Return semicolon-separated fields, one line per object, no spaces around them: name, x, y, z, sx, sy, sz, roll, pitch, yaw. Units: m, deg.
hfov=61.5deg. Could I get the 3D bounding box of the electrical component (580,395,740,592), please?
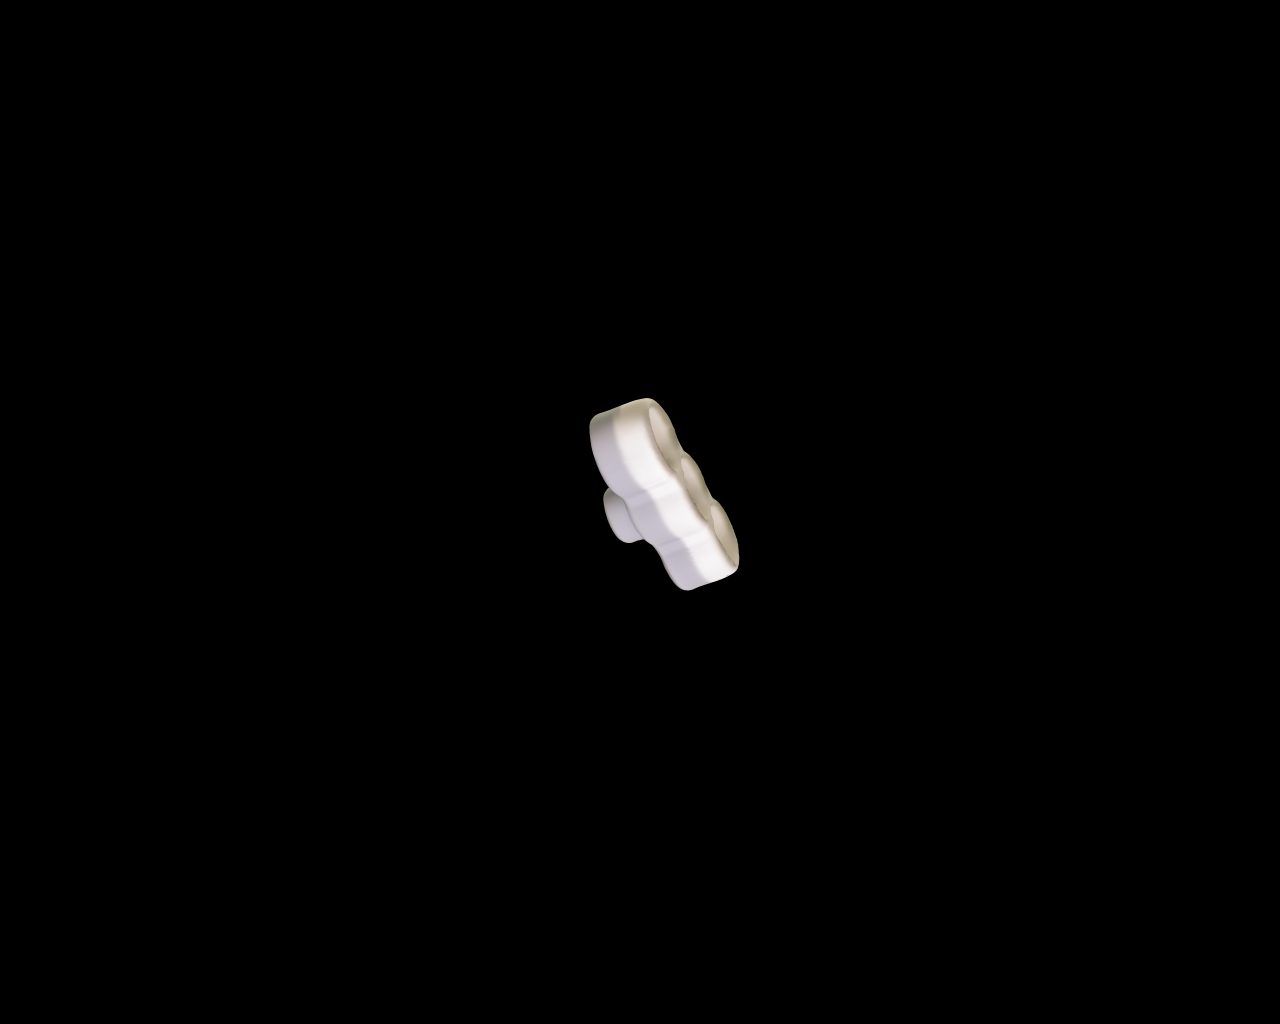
electrical component;0.001;-0.003;0.650;0.073;0.052;0.138;-20;-50;17
